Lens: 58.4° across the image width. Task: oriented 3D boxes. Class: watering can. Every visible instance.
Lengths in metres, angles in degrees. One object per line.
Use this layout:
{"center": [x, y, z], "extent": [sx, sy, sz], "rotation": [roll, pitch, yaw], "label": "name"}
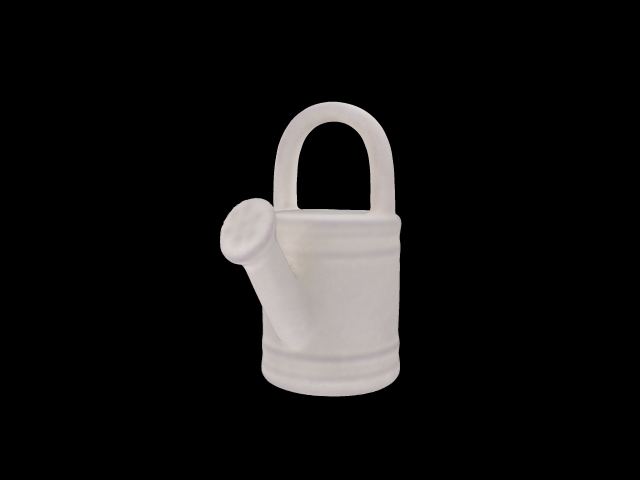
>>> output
{"center": [0.006, 0.002, 0.399], "extent": [0.100, 0.194, 0.173], "rotation": [1, 7, 13], "label": "watering can"}
